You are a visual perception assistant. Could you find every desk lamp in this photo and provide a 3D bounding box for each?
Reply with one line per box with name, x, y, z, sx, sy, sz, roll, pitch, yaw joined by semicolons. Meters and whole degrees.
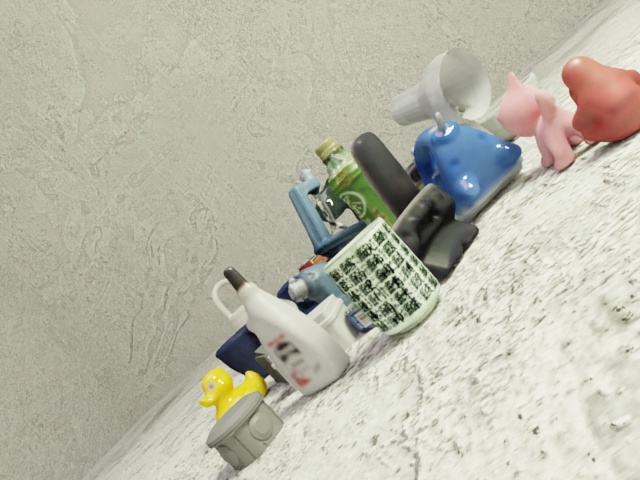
desk lamp;0.228;-0.199;0.995;0.118;0.213;0.203;-44;2;-29

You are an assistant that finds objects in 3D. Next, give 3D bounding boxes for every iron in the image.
iron;0.186;-0.106;0.848;0.119;0.141;0.258;-43;2;-7

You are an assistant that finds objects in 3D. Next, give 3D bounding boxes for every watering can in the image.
watering can;-0.162;0.163;1.313;0.172;0.194;0.101;-42;2;31

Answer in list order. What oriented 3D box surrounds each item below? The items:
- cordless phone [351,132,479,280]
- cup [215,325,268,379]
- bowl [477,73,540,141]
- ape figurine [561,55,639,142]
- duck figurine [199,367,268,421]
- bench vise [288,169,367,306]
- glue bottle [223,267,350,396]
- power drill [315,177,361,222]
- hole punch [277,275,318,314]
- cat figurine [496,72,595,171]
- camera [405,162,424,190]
cordless phone;0.084;-0.035;0.679;0.094;0.185;0.148;-41;3;40
cup;-0.118;0.200;1.021;0.117;0.095;0.092;-41;2;40
bowl;0.372;-0.242;1.121;0.167;0.075;0.167;-43;2;2
ape figurine;0.275;-0.143;0.559;0.077;0.092;0.076;-42;2;22
duck figurine;-0.137;0.230;0.870;0.105;0.086;0.077;-44;2;-40
bench vise;0.015;-0.003;0.899;0.121;0.219;0.208;-41;3;41
glue bottle;-0.048;0.097;0.647;0.078;0.173;0.037;-41;3;37
power drill;0.100;-0.085;1.221;0.230;0.208;0.075;-44;2;-39
hole punch;-0.029;0.111;1.287;0.108;0.091;0.101;-41;2;36
cat figurine;0.254;-0.145;0.669;0.067;0.118;0.128;-42;2;9
camera;0.223;-0.124;1.183;0.143;0.101;0.137;-43;2;-3
